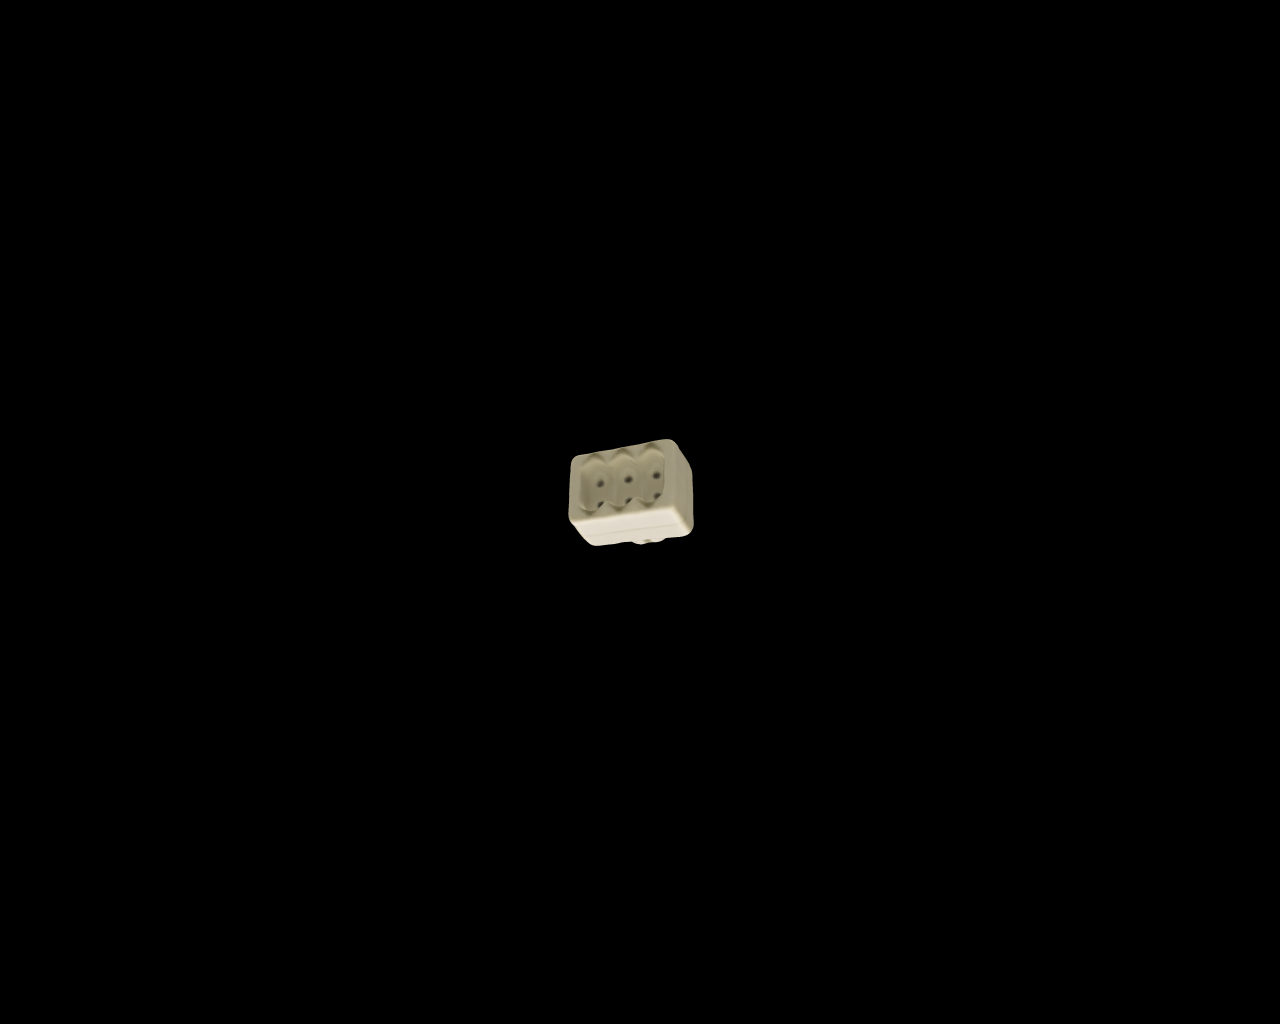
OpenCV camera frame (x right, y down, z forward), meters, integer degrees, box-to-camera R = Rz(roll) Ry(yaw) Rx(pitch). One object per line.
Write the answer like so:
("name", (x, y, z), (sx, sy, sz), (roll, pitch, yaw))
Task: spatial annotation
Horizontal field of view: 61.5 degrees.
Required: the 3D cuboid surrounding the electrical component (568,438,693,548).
("electrical component", (0.001, -0.003, 0.650), (0.066, 0.047, 0.076), (-8, -28, 16))
